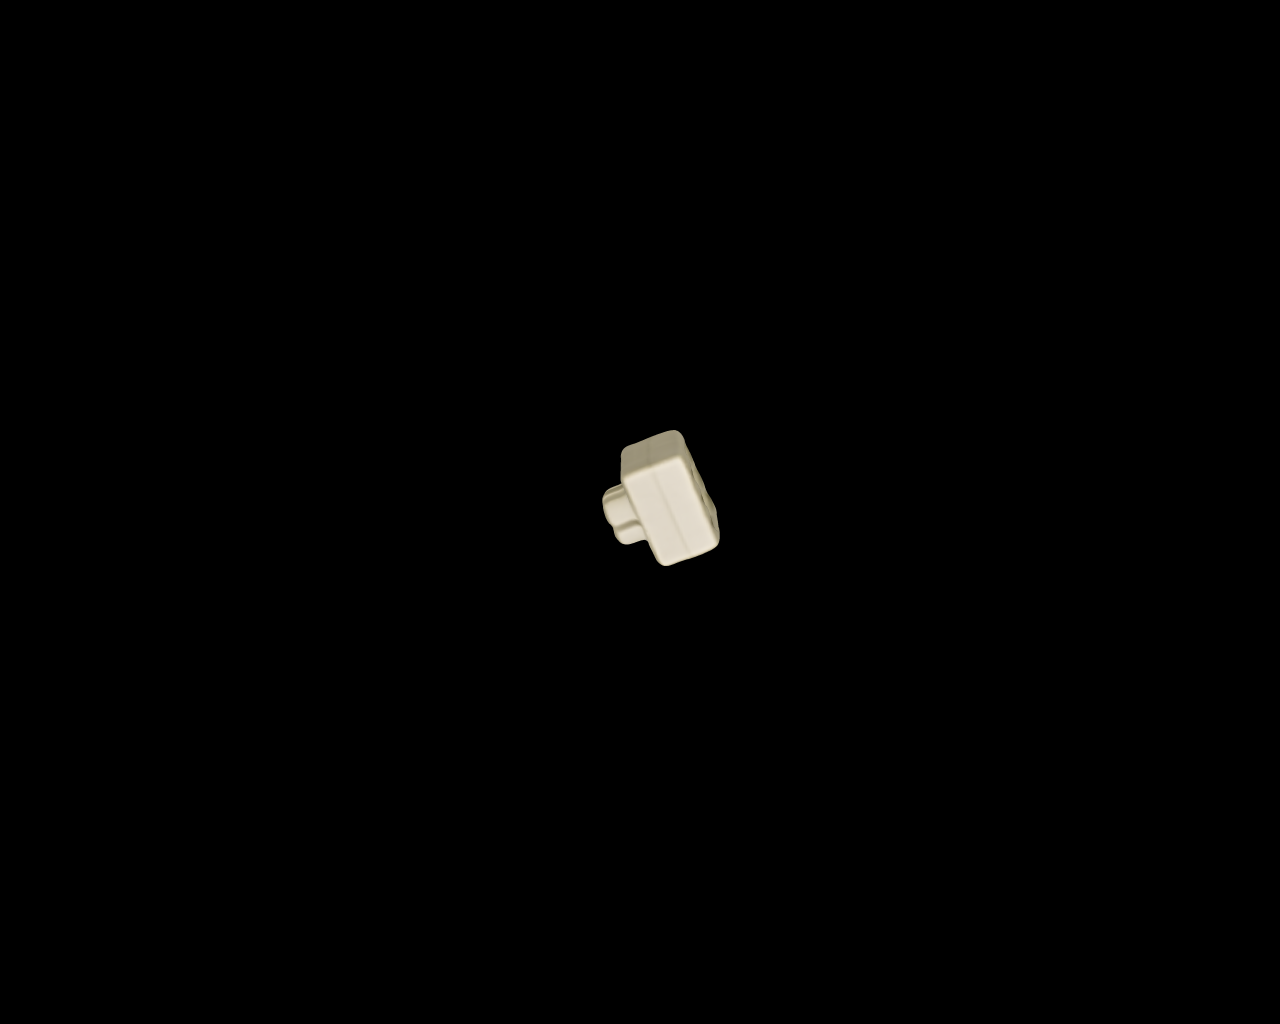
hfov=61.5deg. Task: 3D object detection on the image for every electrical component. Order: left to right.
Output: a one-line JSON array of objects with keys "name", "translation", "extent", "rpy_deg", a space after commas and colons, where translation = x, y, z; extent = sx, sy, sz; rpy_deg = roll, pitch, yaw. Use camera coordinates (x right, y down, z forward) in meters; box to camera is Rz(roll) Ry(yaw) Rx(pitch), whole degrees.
[{"name": "electrical component", "translation": [0.001, -0.003, 0.650], "extent": [0.077, 0.065, 0.047], "rpy_deg": [-20, 24, 9]}]
